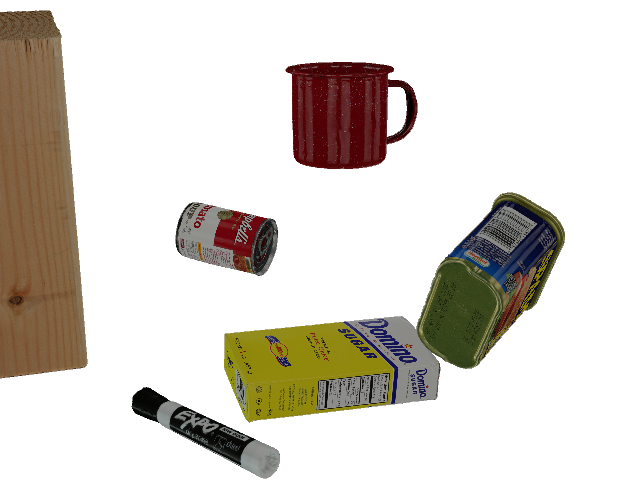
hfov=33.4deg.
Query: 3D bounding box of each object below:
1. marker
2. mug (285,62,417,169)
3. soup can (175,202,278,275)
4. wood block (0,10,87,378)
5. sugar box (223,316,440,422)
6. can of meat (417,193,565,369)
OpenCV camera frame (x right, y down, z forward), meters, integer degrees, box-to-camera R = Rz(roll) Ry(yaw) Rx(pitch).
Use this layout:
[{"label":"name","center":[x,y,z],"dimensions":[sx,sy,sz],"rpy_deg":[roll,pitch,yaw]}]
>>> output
[{"label":"marker","center":[-0.075,0.117,0.660],"dimensions":[0.121,0.020,0.020],"rpy_deg":[17,11,39]},{"label":"mug","center":[0.028,-0.109,0.924],"dimensions":[0.117,0.081,0.093],"rpy_deg":[-5,16,-18]},{"label":"soup can","center":[-0.109,-0.003,1.248],"dimensions":[0.102,0.068,0.068],"rpy_deg":[13,4,19]},{"label":"wood block","center":[-0.198,-0.028,0.648],"dimensions":[0.090,0.206,0.090],"rpy_deg":[-6,23,-16]},{"label":"sugar box","center":[0.009,0.112,0.956],"dimensions":[0.176,0.048,0.093],"rpy_deg":[-7,27,-15]},{"label":"can of meat","center":[0.117,0.031,0.745],"dimensions":[0.057,0.102,0.083],"rpy_deg":[34,51,19]}]
